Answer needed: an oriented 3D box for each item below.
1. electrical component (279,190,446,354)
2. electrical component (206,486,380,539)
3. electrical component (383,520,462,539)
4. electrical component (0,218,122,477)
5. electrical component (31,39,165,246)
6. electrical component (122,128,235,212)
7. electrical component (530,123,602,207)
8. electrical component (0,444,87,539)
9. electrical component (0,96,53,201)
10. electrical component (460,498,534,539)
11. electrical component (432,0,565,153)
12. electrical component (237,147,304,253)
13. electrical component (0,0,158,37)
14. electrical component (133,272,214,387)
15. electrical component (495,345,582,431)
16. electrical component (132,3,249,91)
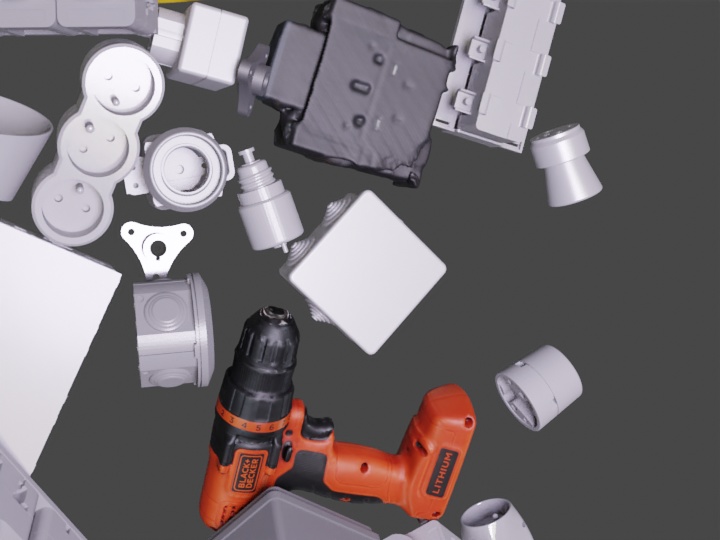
[{"bbox_3d":[0.000,0.000,0.804,0.100,0.048,0.099,44,82,-17],"label":"electrical component"},{"bbox_3d":[-0.055,0.220,0.770,0.109,0.056,0.109,32,116,-34],"label":"electrical component"},{"bbox_3d":[0.037,0.235,0.814,0.089,0.050,0.055,-32,135,12],"label":"electrical component"},{"bbox_3d":[-0.235,0.050,0.725,0.089,0.062,0.150,25,88,-19],"label":"electrical component"},{"bbox_3d":[-0.178,-0.089,0.722,0.052,0.073,0.138,21,100,-22],"label":"electrical component"},{"bbox_3d":[-0.125,-0.070,0.752,0.078,0.057,0.058,-11,99,-17],"label":"electrical component"},{"bbox_3d":[0.162,-0.083,0.850,0.045,0.045,0.055,-24,102,-14],"label":"electrical component"},{"bbox_3d":[-0.251,0.187,0.695,0.105,0.060,0.186,-26,119,9],"label":"electrical component"},{"bbox_3d":[-0.255,-0.086,0.689,0.099,0.099,0.064,24,94,-19],"label":"electrical component"},{"bbox_3d":[0.101,0.236,0.857,0.079,0.043,0.077,-29,105,-33],"label":"electrical component"},{"bbox_3d":[0.109,-0.158,0.816,0.079,0.063,0.121,15,91,-19],"label":"electrical component"},{"bbox_3d":[-0.070,-0.050,0.780,0.040,0.040,0.078,-22,101,-15],"label":"electrical component"},{"bbox_3d":[-0.210,-0.196,0.681,0.150,0.061,0.089,1,96,5],"label":"electrical component"},{"bbox_3d":[-0.130,0.043,0.750,0.051,0.080,0.080,-5,97,-12],"label":"electrical component"},{"bbox_3d":[0.143,0.092,0.858,0.047,0.055,0.055,-33,104,-16],"label":"electrical component"},{"bbox_3d":[-0.124,-0.157,0.738,0.077,0.066,0.047,13,92,-18],"label":"electrical component"}]
